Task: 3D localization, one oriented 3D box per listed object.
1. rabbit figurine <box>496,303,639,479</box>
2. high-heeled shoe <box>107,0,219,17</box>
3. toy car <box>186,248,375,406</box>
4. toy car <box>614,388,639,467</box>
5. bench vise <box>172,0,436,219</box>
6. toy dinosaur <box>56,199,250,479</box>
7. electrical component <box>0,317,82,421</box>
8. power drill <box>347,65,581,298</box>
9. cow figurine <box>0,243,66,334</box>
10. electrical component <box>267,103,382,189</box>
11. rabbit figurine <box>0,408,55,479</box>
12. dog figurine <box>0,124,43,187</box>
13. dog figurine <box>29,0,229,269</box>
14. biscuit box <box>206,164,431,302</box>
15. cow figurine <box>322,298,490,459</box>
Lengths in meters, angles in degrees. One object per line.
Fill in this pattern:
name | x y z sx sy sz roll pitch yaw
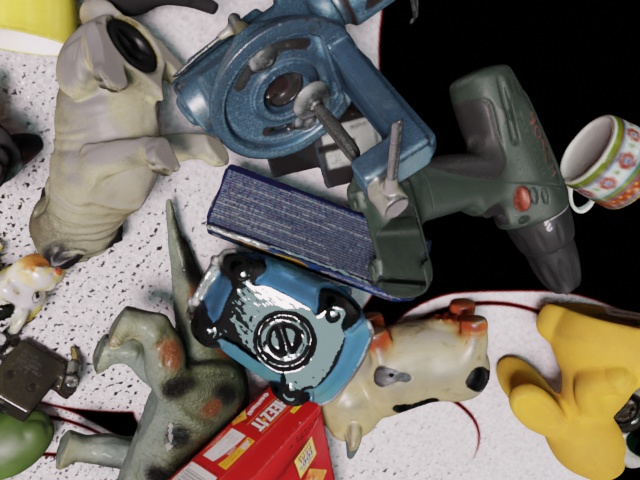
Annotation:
rabbit figurine | 0.263 0.154 0.527 0.162 0.122 0.173 5 101 5
high-heeled shoe | -0.096 -0.287 0.432 0.145 0.086 0.248 29 89 16
toy car | -0.036 0.072 0.500 0.162 0.103 0.109 28 98 -1
toy car | 0.386 0.162 0.573 0.073 0.056 0.201 42 99 -6
bench vise | 0.011 -0.120 0.387 0.224 0.128 0.241 -29 60 -4
toy dinosaur | -0.141 0.180 0.530 0.192 0.131 0.404 21 96 -26
electrical component | -0.290 0.127 0.531 0.102 0.078 0.045 39 125 -6
power drill | 0.137 -0.024 0.464 0.207 0.086 0.231 -23 100 -22
cow figurine | -0.323 0.053 0.505 0.167 0.068 0.098 3 111 0
electrical component | 0.012 -0.086 0.491 0.119 0.048 0.074 -17 105 3
rabbit figurine | -0.360 0.202 0.525 0.170 0.121 0.159 21 107 -23
dog figurine | -0.354 -0.055 0.445 0.219 0.192 0.108 -44 137 -25
dog figurine | -0.200 -0.081 0.457 0.191 0.121 0.172 -25 81 24
biscuit box | -0.001 -0.002 0.500 0.203 0.059 0.063 21 81 -7
cow figurine | 0.073 0.139 0.541 0.195 0.085 0.127 -10 100 0
